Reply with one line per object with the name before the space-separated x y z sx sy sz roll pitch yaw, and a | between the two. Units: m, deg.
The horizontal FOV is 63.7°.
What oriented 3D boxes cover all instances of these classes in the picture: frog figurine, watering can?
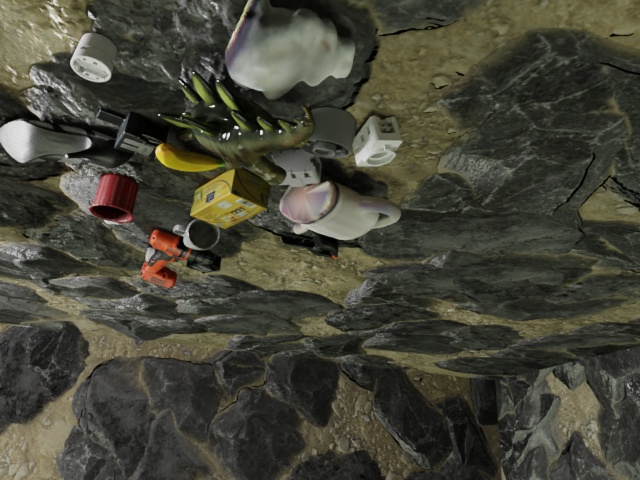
frog figurine | -0.038 -0.239 0.674 0.158 0.126 0.135 26 131 -16
watering can | 0.003 -0.056 1.114 0.346 0.105 0.222 -7 160 43
